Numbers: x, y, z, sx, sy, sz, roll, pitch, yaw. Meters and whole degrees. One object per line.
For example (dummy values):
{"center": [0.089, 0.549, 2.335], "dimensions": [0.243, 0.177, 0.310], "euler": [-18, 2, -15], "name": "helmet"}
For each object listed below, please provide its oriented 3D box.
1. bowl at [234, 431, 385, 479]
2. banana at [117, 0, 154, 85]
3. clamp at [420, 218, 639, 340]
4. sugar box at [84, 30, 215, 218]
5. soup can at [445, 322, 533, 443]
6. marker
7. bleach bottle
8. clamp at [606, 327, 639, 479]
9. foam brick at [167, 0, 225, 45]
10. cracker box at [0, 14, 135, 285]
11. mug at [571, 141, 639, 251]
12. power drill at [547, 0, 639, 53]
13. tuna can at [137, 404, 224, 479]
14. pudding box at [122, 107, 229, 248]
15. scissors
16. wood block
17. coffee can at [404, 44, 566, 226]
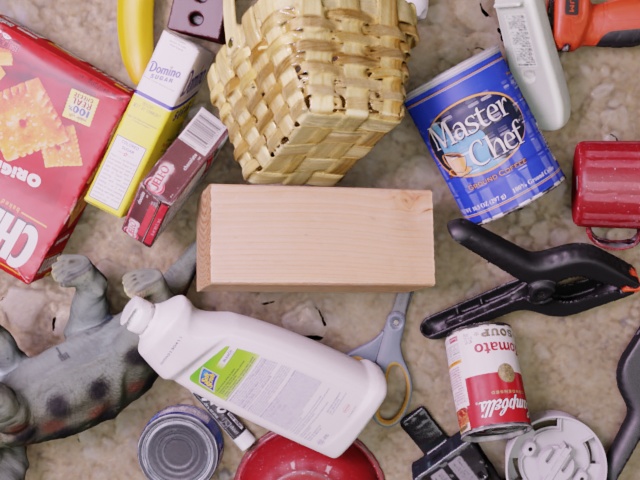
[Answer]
{"center": [-0.012, 0.268, 1.075], "dimensions": [0.162, 0.055, 0.162], "euler": [0, 96, 4], "name": "bowl"}
{"center": [-0.167, -0.251, 1.024], "dimensions": [0.037, 0.070, 0.198], "euler": [6, 106, -34], "name": "banana"}
{"center": [0.202, 0.033, 1.009], "dimensions": [0.210, 0.036, 0.164], "euler": [-5, 140, -2], "name": "clamp"}
{"center": [-0.160, -0.110, 1.022], "dimensions": [0.048, 0.093, 0.176], "euler": [29, 98, -1], "name": "sugar box"}
{"center": [0.161, 0.137, 1.023], "dimensions": [0.068, 0.068, 0.102], "euler": [-9, 68, 5], "name": "soup can"}
{"center": [-0.112, 0.164, 1.088], "dimensions": [0.020, 0.020, 0.121], "euler": [-41, 92, 7], "name": "marker"}
{"center": [-0.065, 0.113, 0.995], "dimensions": [0.250, 0.068, 0.103], "euler": [30, 104, -22], "name": "bleach bottle"}
{"center": [0.324, 0.163, 1.049], "dimensions": [0.120, 0.039, 0.171], "euler": [-13, 90, -1], "name": "clamp"}
{"center": [-0.110, -0.232, 1.025], "dimensions": [0.053, 0.051, 0.078], "euler": [13, 97, 3], "name": "foam brick"}
{"center": [-0.296, -0.089, 1.044], "dimensions": [0.164, 0.072, 0.214], "euler": [30, 99, 0], "name": "cracker box"}
{"center": [0.281, -0.042, 1.009], "dimensions": [0.081, 0.093, 0.117], "euler": [2, 124, 8], "name": "mug"}
{"center": [0.309, -0.242, 0.993], "dimensions": [0.187, 0.057, 0.184], "euler": [3, 97, 4], "name": "power drill"}
{"center": [-0.142, 0.213, 1.088], "dimensions": [0.086, 0.033, 0.086], "euler": [0, 96, 4], "name": "tuna can"}
{"center": [-0.136, -0.058, 1.003], "dimensions": [0.039, 0.090, 0.113], "euler": [36, 56, -2], "name": "pudding box"}
{"center": [0.056, 0.088, 1.069], "dimensions": [0.096, 0.016, 0.202], "euler": [2, 96, 4], "name": "scissors"}
{"center": [-0.007, 0.001, 0.990], "dimensions": [0.206, 0.090, 0.091], "euler": [1, 82, -14], "name": "wood block"}
{"center": [0.152, -0.097, 0.998], "dimensions": [0.103, 0.103, 0.140], "euler": [-28, 94, 6], "name": "coffee can"}
